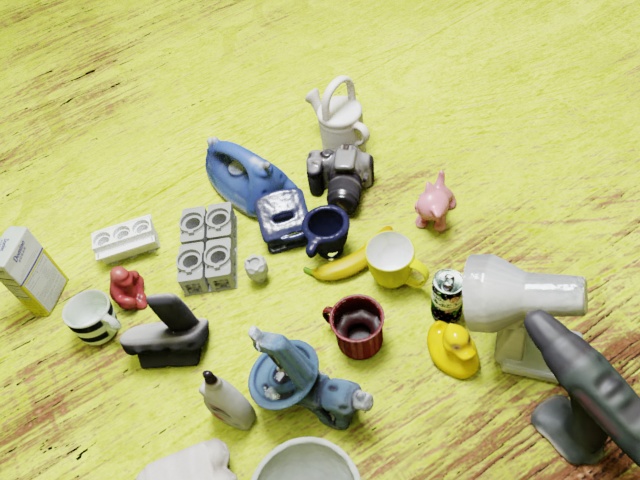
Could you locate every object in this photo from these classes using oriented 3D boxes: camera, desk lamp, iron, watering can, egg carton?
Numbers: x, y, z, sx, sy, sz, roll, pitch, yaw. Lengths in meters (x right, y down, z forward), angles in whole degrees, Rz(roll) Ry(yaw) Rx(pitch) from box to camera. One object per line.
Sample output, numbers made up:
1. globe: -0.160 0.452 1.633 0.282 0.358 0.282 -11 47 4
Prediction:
1. camera: 0.036 -0.126 1.193 0.143 0.101 0.137 2 53 11
2. desk lamp: 0.318 0.117 0.887 0.202 0.214 0.118 9 54 16
3. iron: -0.176 -0.157 1.225 0.257 0.142 0.119 30 62 28
4. watering can: 0.037 -0.271 1.246 0.172 0.194 0.101 16 56 20
5. egg carton: -0.199 0.372 0.862 0.150 0.069 0.107 -22 52 -8

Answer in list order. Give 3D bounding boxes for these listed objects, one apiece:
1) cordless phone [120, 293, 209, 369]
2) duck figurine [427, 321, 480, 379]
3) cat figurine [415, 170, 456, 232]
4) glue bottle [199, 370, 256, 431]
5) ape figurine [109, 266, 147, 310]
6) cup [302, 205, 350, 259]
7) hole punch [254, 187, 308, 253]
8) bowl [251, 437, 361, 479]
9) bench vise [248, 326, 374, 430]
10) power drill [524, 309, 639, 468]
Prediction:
1. cordless phone: -0.279 0.141 0.981 0.147 0.185 0.094 -9 51 3
2. duck figurine: 0.220 0.168 0.944 0.077 0.086 0.104 -28 53 -13
3. cat figurine: 0.224 -0.079 1.116 0.067 0.118 0.128 13 56 19
4. glue bottle: -0.153 0.242 0.889 0.078 0.173 0.037 14 56 19
5. ape figurine: -0.373 0.086 1.098 0.076 0.092 0.078 12 55 18
6. cup: 0.010 0.004 1.100 0.091 0.095 0.118 17 57 21
7. hole punch: -0.069 -0.040 1.149 0.108 0.091 0.101 -16 52 -4
8. bowl: -0.018 0.378 0.825 0.167 0.075 0.167 -4 52 6
9. bench vise: -0.023 0.197 0.874 0.207 0.220 0.121 -2 52 8
10. power drill: 0.362 0.225 0.799 0.076 0.209 0.229 -33 54 -16
